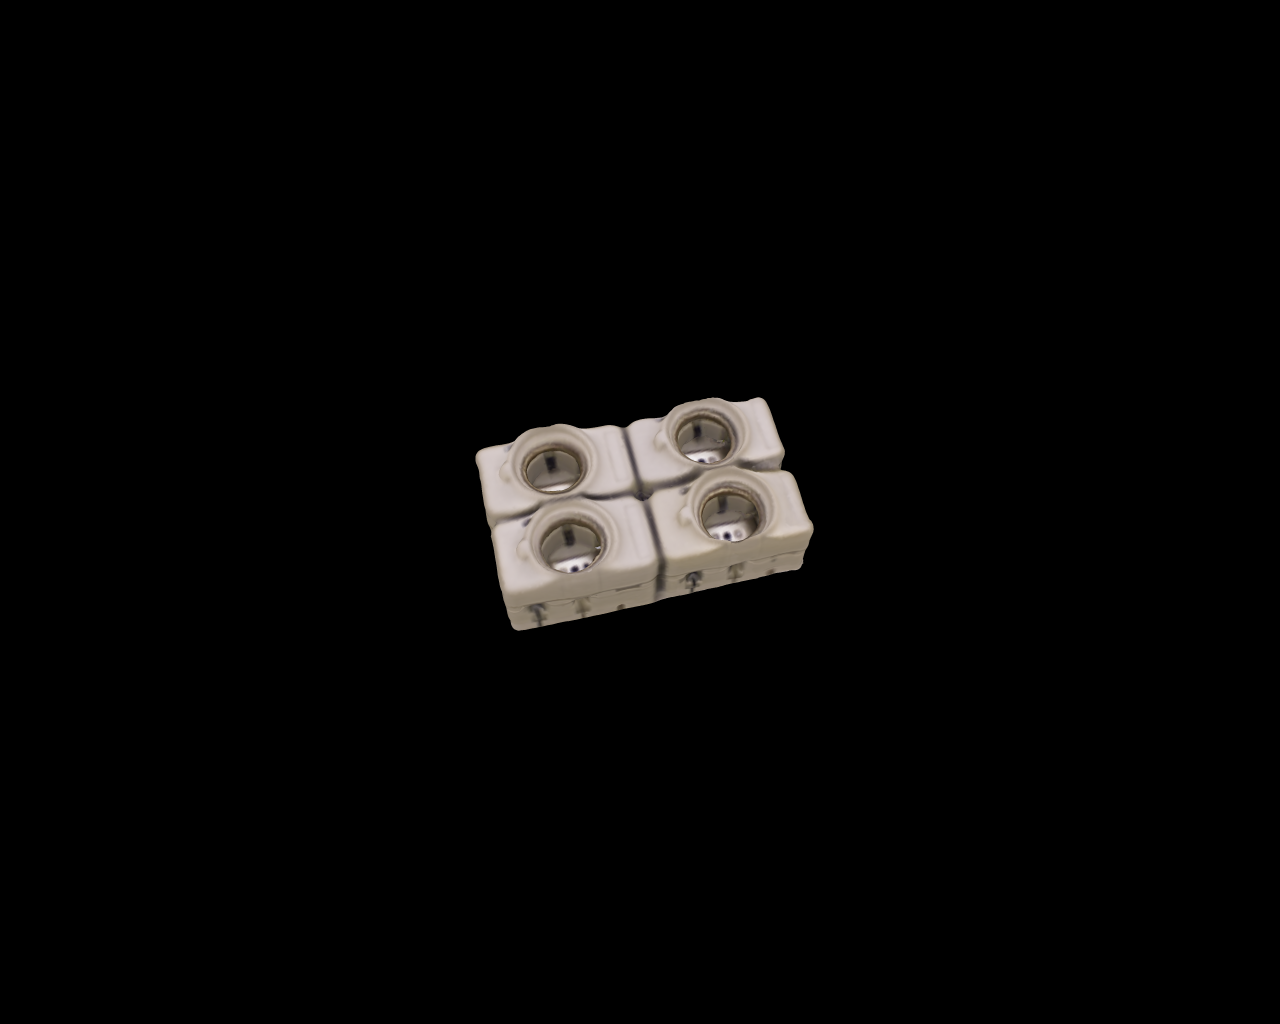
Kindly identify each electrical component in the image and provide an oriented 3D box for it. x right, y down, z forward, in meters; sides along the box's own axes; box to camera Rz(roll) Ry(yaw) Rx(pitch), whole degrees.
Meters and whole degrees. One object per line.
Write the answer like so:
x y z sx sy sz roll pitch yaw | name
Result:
0.001 -0.003 0.650 0.186 0.105 0.060 -11 -30 -6 | electrical component
